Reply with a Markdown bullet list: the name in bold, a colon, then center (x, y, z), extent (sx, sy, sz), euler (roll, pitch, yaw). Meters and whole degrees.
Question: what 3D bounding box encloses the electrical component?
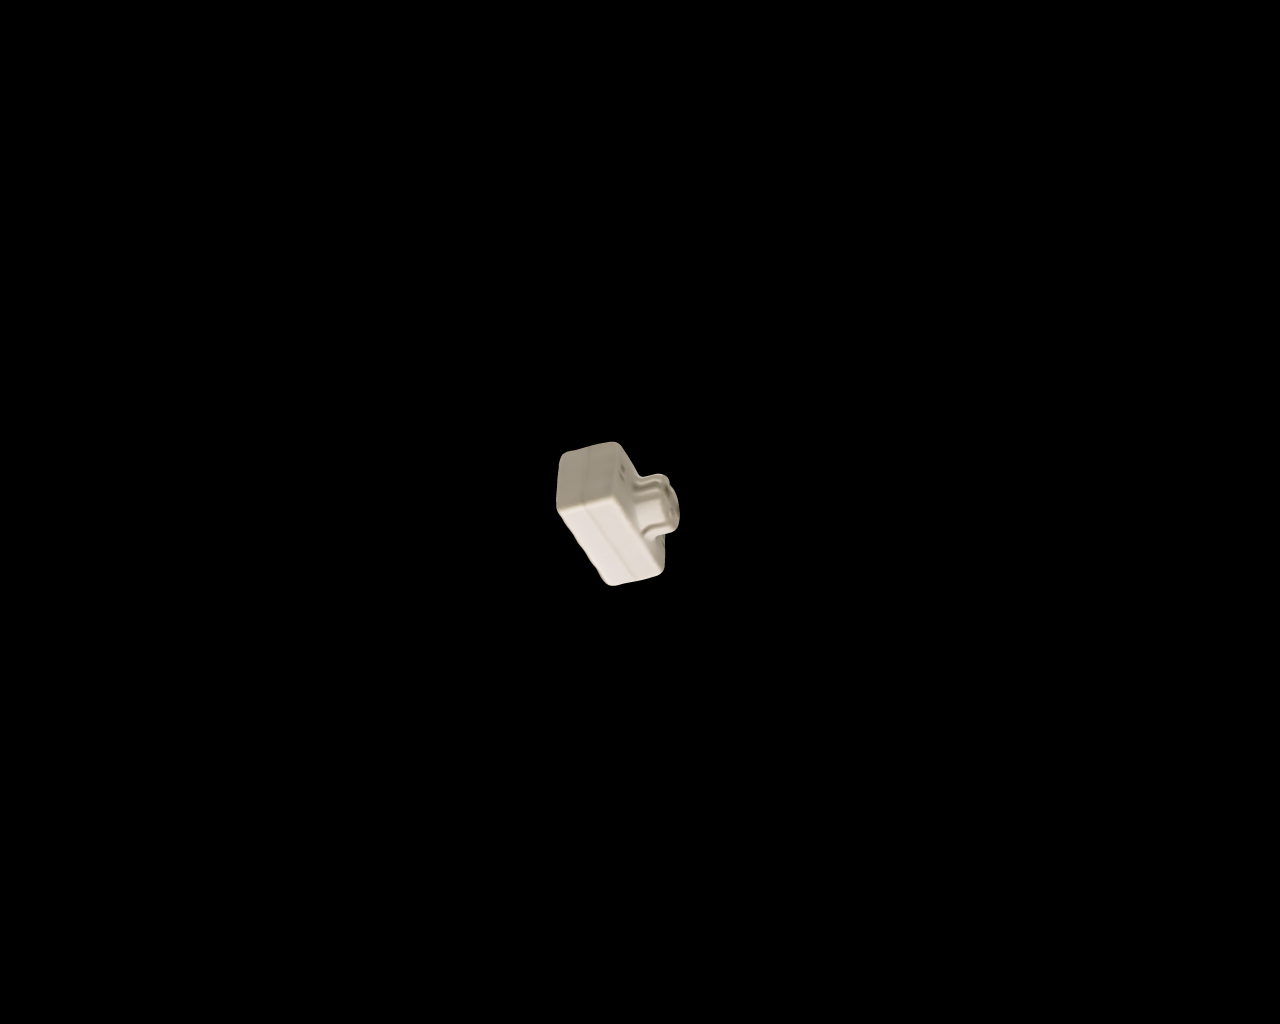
- **electrical component**: center (0.001, -0.003, 0.650), extent (0.076, 0.047, 0.083), euler (-14, -42, 16)
